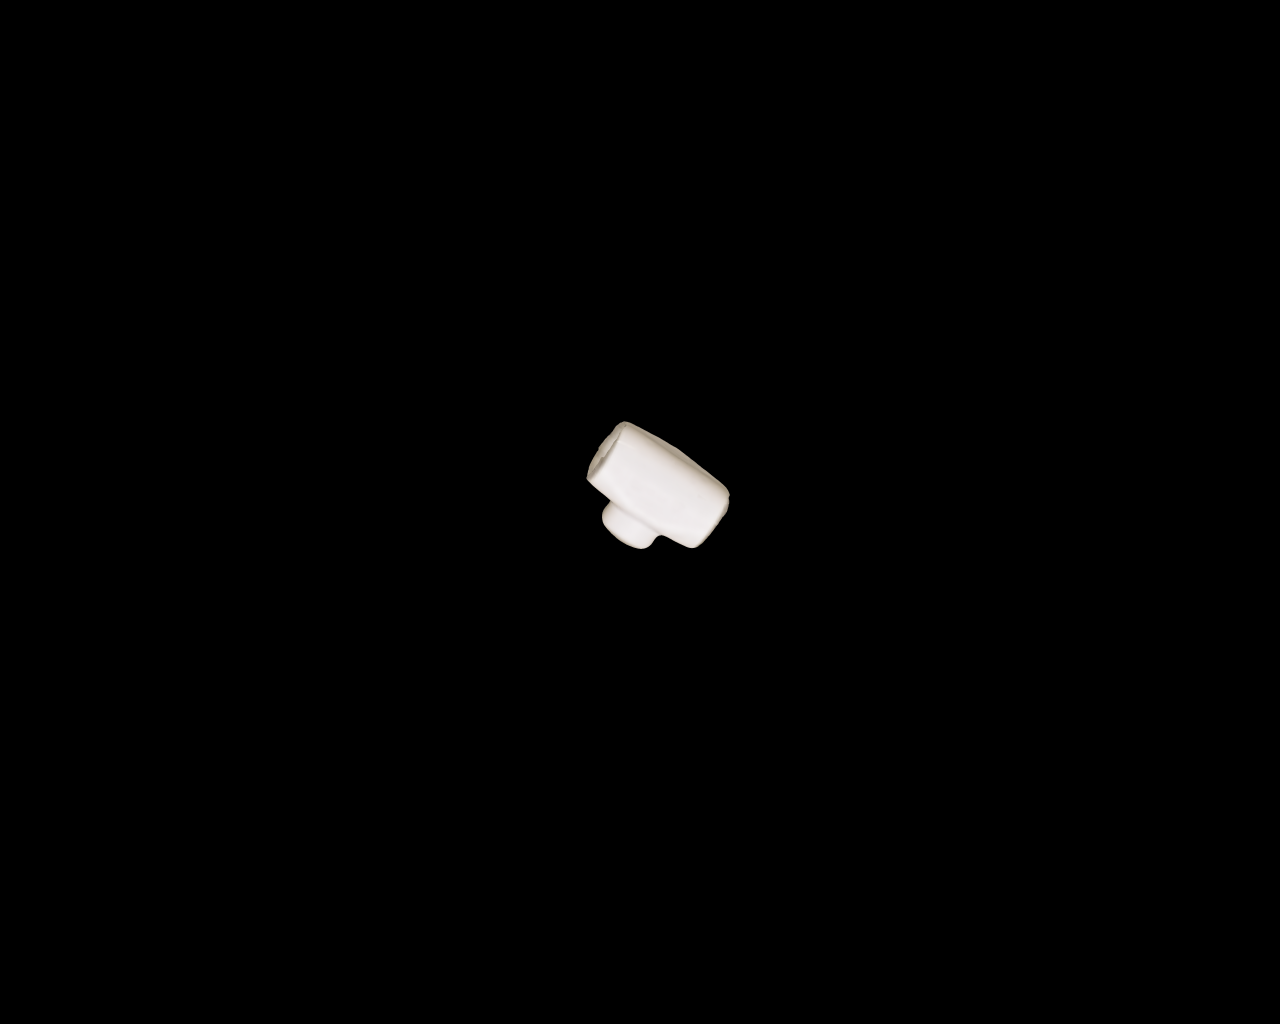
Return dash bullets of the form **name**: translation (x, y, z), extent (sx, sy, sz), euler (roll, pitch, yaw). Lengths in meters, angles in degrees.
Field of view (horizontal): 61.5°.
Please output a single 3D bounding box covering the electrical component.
- **electrical component**: translation (0.001, -0.003, 0.650), extent (0.077, 0.079, 0.044), euler (33, 16, -11)
